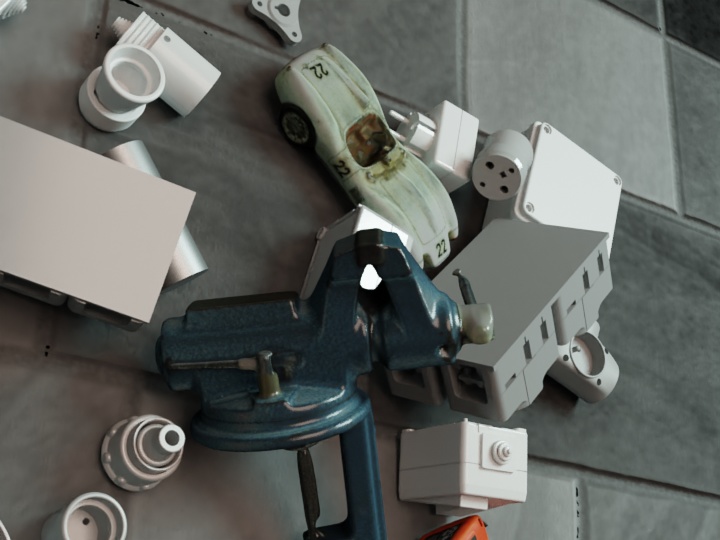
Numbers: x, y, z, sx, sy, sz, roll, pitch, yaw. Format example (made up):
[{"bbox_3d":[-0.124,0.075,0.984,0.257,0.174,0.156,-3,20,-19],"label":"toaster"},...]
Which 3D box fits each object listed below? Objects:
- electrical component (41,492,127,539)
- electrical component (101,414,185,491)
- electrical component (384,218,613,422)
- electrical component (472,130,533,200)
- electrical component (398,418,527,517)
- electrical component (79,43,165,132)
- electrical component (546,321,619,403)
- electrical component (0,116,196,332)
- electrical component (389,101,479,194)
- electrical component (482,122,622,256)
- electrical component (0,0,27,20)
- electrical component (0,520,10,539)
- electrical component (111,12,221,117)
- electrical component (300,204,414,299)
[{"bbox_3d":[-0.167,0.157,0.646,0.040,0.046,0.040,14,64,-31],"label":"electrical component"},{"bbox_3d":[-0.132,0.112,0.679,0.048,0.062,0.048,14,64,-31],"label":"electrical component"},{"bbox_3d":[0.111,0.036,0.846,0.186,0.105,0.060,-42,129,-39],"label":"electrical component"},{"bbox_3d":[0.120,-0.088,0.902,0.045,0.045,0.055,48,31,-10],"label":"electrical component"},{"bbox_3d":[0.079,0.147,0.794,0.062,0.096,0.061,14,69,-31],"label":"electrical component"},{"bbox_3d":[-0.168,-0.126,0.754,0.045,0.055,0.045,14,64,-31],"label":"electrical component"},{"bbox_3d":[0.188,0.064,0.940,0.077,0.044,0.079,35,55,-20],"label":"electrical component"},{"bbox_3d":[-0.192,-0.029,0.670,0.150,0.062,0.089,21,74,-14],"label":"electrical component"},{"bbox_3d":[0.054,-0.109,0.912,0.077,0.047,0.065,26,59,-25],"label":"electrical component"},{"bbox_3d":[0.175,-0.059,0.973,0.109,0.056,0.108,32,56,-22],"label":"electrical component"},{"bbox_3d":[-0.273,-0.197,0.711,0.100,0.048,0.099,41,53,-16],"label":"electrical component"},{"bbox_3d":[-0.244,0.166,0.575,0.099,0.064,0.099,14,65,-31],"label":"electrical component"},{"bbox_3d":[-0.147,-0.155,0.788,0.081,0.043,0.043,40,54,-17],"label":"electrical component"},{"bbox_3d":[0.000,0.000,0.819,0.061,0.062,0.096,31,57,-23],"label":"electrical component"}]
